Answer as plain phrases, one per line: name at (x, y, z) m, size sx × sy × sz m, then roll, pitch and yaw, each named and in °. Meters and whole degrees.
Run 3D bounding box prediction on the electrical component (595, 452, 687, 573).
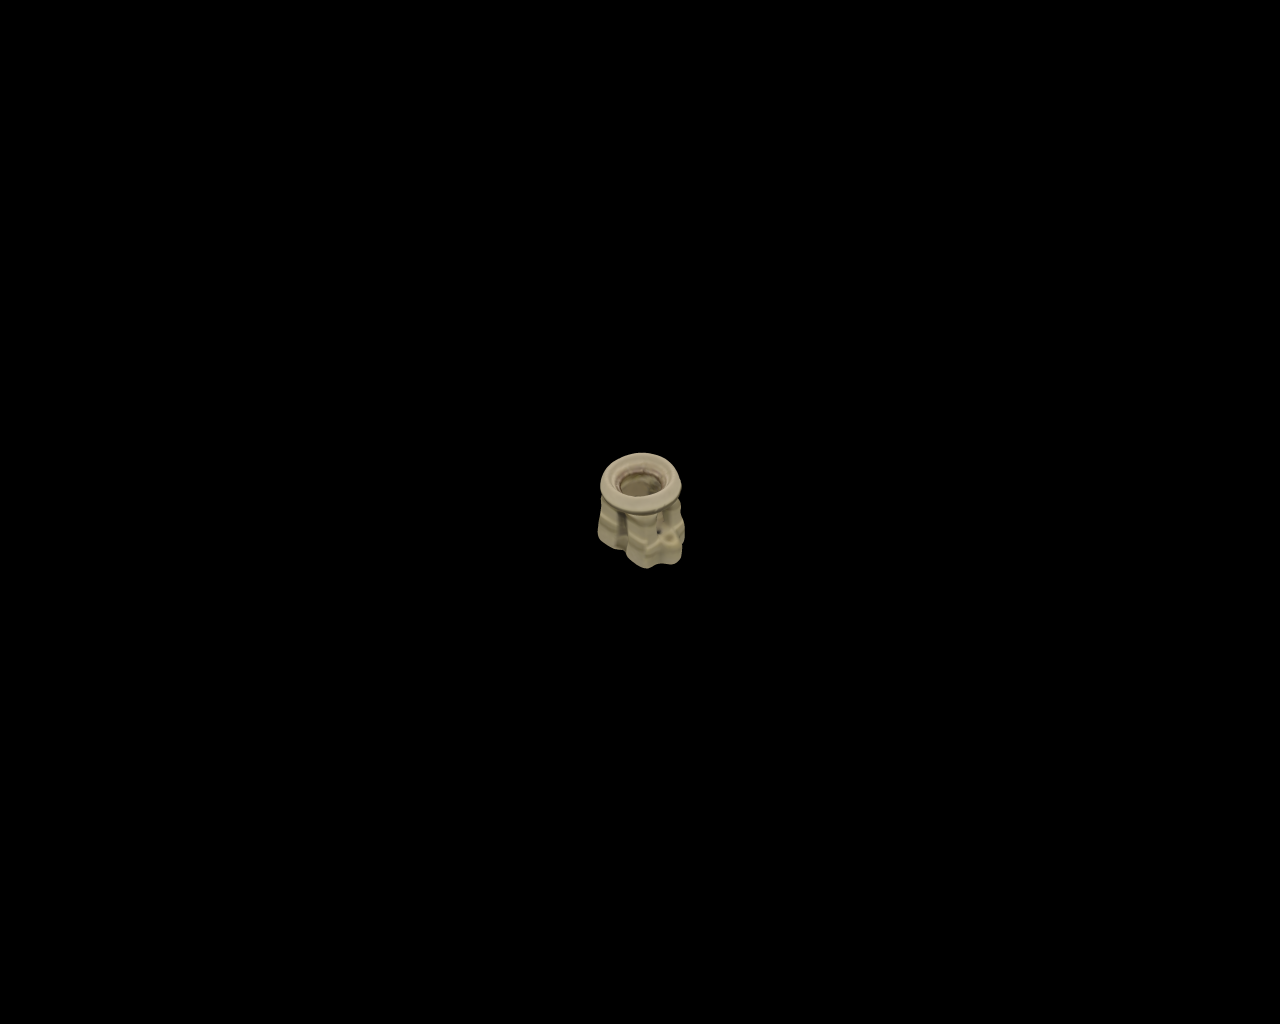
electrical component at (0.001, -0.003, 0.650) m, size 0.066 × 0.055 × 0.048 m, roll 31°, pitch 51°, yaw 30°
